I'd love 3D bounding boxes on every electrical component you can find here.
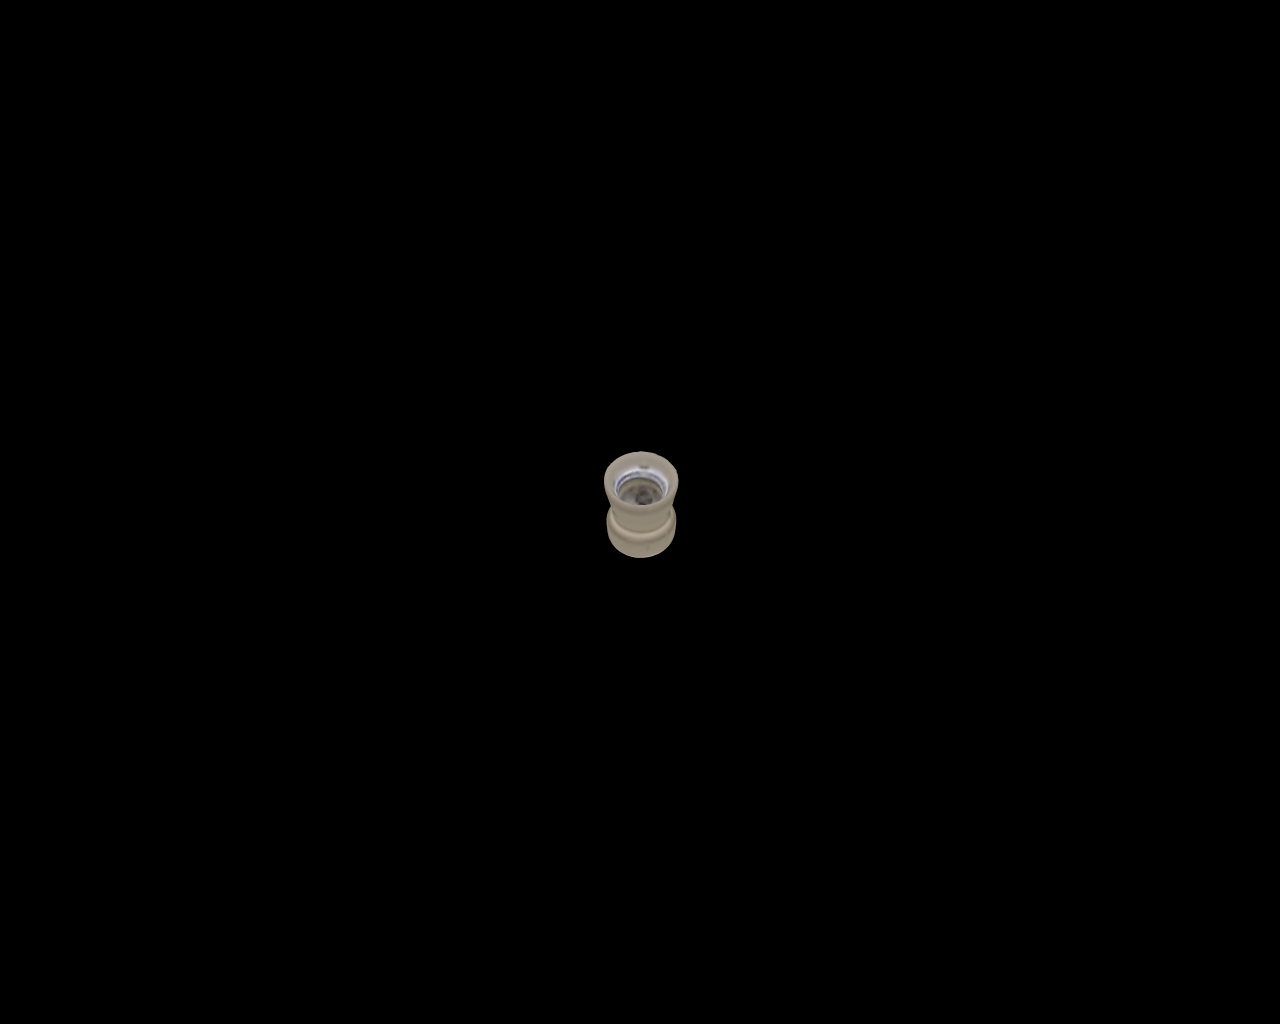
[{"bbox_3d":[0.001,-0.003,0.650,0.045,0.045,0.055,0,-39,0],"label":"electrical component"}]
